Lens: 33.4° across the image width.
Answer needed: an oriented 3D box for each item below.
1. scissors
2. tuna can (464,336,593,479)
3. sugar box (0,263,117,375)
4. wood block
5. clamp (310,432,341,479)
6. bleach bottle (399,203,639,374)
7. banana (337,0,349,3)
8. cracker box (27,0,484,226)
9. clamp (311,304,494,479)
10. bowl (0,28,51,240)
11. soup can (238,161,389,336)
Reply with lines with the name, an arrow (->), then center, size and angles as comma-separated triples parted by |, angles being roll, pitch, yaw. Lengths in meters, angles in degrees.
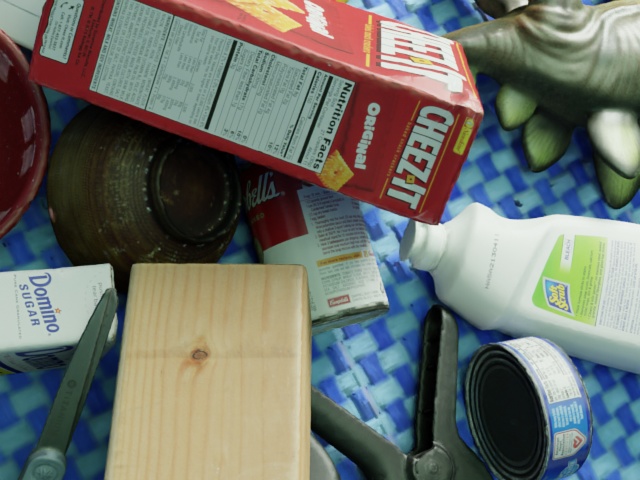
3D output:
scissors -> -0.122, 0.126, 0.526 | 0.096, 0.016, 0.202 | 35, 97, -22
tuna can -> 0.121, 0.100, 0.625 | 0.033, 0.086, 0.086 | -8, 78, -23
sugar box -> -0.194, 0.047, 0.529 | 0.176, 0.093, 0.048 | -2, 77, -19
wood block -> -0.050, 0.121, 0.505 | 0.091, 0.090, 0.206 | 0, 56, 1
clamp -> -0.037, 0.168, 0.551 | 0.164, 0.036, 0.210 | -10, 60, -17
bleach bottle -> 0.173, 0.025, 0.677 | 0.250, 0.068, 0.102 | 16, 70, -12
banana -> 0.003, -0.187, 0.691 | 0.069, 0.037, 0.197 | 46, 67, -2
cracker box -> -0.026, -0.099, 0.575 | 0.213, 0.164, 0.072 | 19, 112, -4
clamp -> 0.064, 0.124, 0.625 | 0.120, 0.039, 0.171 | -31, 91, -18
bowl -> -0.227, -0.052, 0.566 | 0.162, 0.055, 0.162 | 5, 74, -17
soup can -> -0.004, 0.001, 0.620 | 0.068, 0.069, 0.102 | -11, 80, -21
